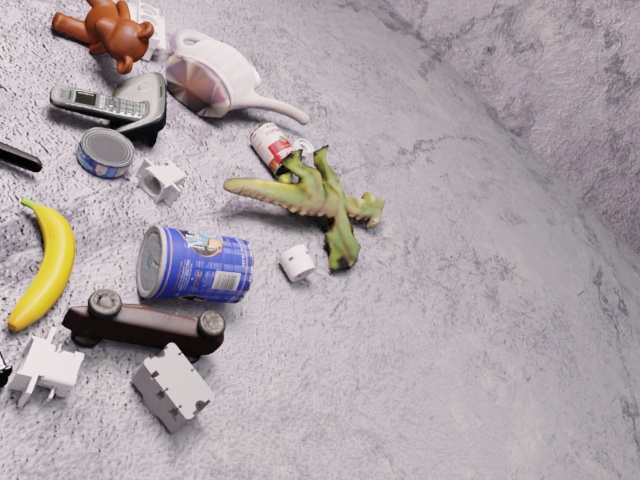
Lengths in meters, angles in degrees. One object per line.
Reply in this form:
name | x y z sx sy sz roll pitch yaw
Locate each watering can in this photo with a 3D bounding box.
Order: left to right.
watering can | -0.187 -0.332 1.116 0.102 0.347 0.229 -49 8 38

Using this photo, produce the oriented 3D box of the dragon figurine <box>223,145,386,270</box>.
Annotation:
dragon figurine | 0.003 -0.051 1.020 0.120 0.244 0.415 -38 -9 40
